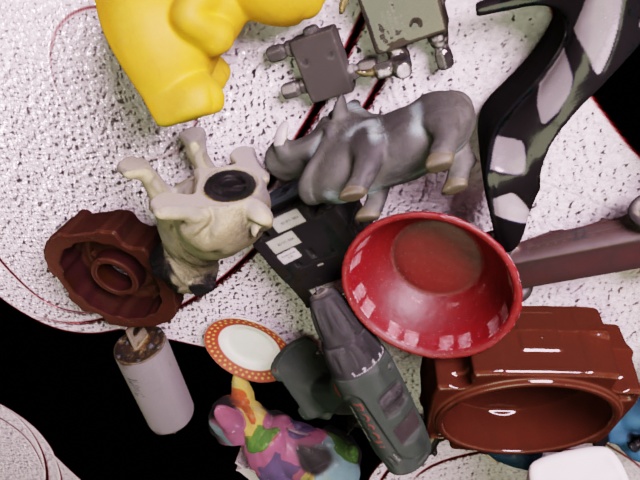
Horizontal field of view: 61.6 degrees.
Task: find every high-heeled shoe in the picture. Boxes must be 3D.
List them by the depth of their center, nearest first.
[{"bbox_3d":[0.199,-0.100,0.419,0.145,0.086,0.248,-4,124,16],"label":"high-heeled shoe"}]

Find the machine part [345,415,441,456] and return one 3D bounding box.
[{"bbox_3d":[0.107,0.274,0.775,0.139,0.039,0.084,11,138,7],"label":"machine part"}]

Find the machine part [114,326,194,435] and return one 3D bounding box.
[{"bbox_3d":[-0.247,0.213,0.810,0.079,0.079,0.242,4,129,14],"label":"machine part"}]

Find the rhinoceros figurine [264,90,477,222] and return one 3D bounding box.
[{"bbox_3d":[0.039,-0.079,0.466,0.190,0.112,0.073,-10,163,25],"label":"rhinoceros figurine"}]

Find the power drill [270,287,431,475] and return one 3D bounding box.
[{"bbox_3d":[0.021,0.153,0.623,0.232,0.086,0.207,57,147,-8],"label":"power drill"}]

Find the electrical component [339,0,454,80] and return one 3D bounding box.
[{"bbox_3d":[0.060,-0.175,0.426,0.078,0.045,0.102,-4,126,22],"label":"electrical component"}]

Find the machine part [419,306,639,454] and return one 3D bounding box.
[{"bbox_3d":[0.214,0.159,0.582,0.201,0.087,0.201,0,140,4],"label":"machine part"}]

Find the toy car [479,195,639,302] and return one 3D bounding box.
[{"bbox_3d":[0.241,0.010,0.510,0.202,0.053,0.089,-15,139,30],"label":"toy car"}]

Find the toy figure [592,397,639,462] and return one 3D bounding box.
[{"bbox_3d":[0.404,0.209,0.600,0.180,0.082,0.089,-1,129,21],"label":"toy figure"}]

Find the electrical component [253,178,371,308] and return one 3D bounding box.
[{"bbox_3d":[-0.001,-0.002,0.576,0.115,0.058,0.134,-22,118,29],"label":"electrical component"}]

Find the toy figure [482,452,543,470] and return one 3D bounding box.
[{"bbox_3d":[0.213,0.249,0.707,0.154,0.064,0.058,27,168,2],"label":"toy figure"}]

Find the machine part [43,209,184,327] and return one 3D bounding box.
[{"bbox_3d":[-0.256,0.038,0.690,0.179,0.056,0.179,8,130,10],"label":"machine part"}]

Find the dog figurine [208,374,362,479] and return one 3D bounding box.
[{"bbox_3d":[-0.061,0.289,0.796,0.192,0.108,0.219,-20,116,31],"label":"dog figurine"}]

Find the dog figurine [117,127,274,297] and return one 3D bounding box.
[{"bbox_3d":[-0.112,0.003,0.563,0.173,0.121,0.190,41,146,37],"label":"dog figurine"}]

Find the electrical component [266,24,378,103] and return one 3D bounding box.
[{"bbox_3d":[0.002,-0.157,0.474,0.094,0.021,0.063,-8,124,23],"label":"electrical component"}]

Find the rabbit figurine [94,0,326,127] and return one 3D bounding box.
[{"bbox_3d":[-0.082,-0.196,0.431,0.173,0.122,0.162,-18,111,13],"label":"rabbit figurine"}]
